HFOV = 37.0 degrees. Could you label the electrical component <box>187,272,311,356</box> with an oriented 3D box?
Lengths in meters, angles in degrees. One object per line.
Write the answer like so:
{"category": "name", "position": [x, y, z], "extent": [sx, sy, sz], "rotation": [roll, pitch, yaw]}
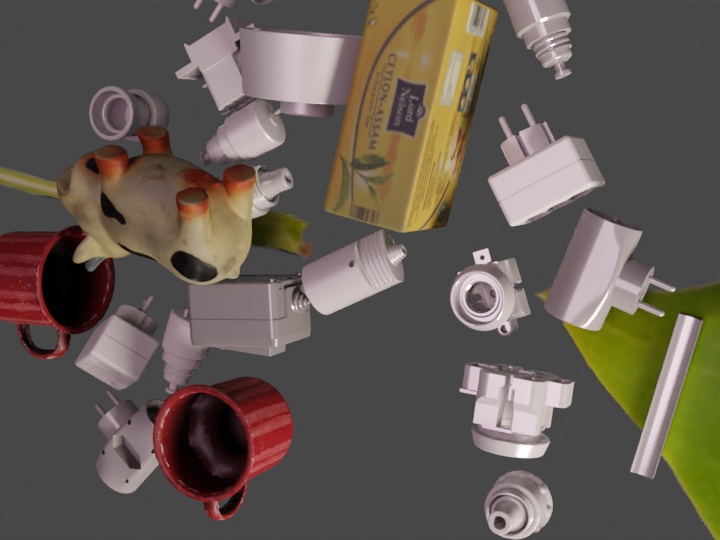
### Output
{"category": "electrical component", "position": [-0.083, 0.035, 0.865], "extent": [0.096, 0.062, 0.061], "rotation": [-1, 95, 25]}

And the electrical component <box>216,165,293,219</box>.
{"category": "electrical component", "position": [-0.084, -0.065, 0.867], "extent": [0.062, 0.043, 0.043], "rotation": [-18, 87, 24]}

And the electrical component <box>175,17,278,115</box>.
{"category": "electrical component", "position": [-0.102, -0.163, 0.867], "extent": [0.081, 0.042, 0.063], "rotation": [-26, 85, 24]}

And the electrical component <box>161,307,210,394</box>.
{"category": "electrical component", "position": [-0.149, 0.067, 0.910], "extent": [0.040, 0.040, 0.078], "rotation": [23, 104, 21]}

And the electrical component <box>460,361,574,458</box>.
{"category": "electrical component", "position": [0.112, 0.103, 0.785], "extent": [0.078, 0.058, 0.057], "rotation": [9, 96, 23]}

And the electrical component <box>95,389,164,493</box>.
{"category": "electrical component", "position": [-0.202, 0.140, 0.939], "extent": [0.079, 0.043, 0.077], "rotation": [47, 111, 13]}

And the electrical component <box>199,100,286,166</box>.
{"category": "electrical component", "position": [-0.097, -0.106, 0.871], "extent": [0.078, 0.040, 0.040], "rotation": [-26, 84, 25]}

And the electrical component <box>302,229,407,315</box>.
{"category": "electrical component", "position": [0.000, 0.000, 0.834], "extent": [0.081, 0.043, 0.043], "rotation": [-25, 84, 25]}

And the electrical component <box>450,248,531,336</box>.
{"category": "electrical component", "position": [0.094, 0.018, 0.786], "extent": [0.048, 0.055, 0.066], "rotation": [-17, 88, 25]}

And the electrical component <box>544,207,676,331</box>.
{"category": "electrical component", "position": [0.179, 0.006, 0.753], "extent": [0.079, 0.044, 0.077], "rotation": [25, 105, 21]}

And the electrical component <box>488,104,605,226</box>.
{"category": "electrical component", "position": [0.125, -0.080, 0.768], "extent": [0.066, 0.047, 0.076], "rotation": [-28, 83, 24]}

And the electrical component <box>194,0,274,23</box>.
{"category": "electrical component", "position": [-0.106, -0.237, 0.861], "extent": [0.077, 0.044, 0.079], "rotation": [42, 111, 15]}

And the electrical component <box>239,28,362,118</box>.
{"category": "electrical component", "position": [-0.038, -0.147, 0.807], "extent": [0.108, 0.108, 0.060], "rotation": [11, 105, 23]}

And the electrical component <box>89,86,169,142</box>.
{"category": "electrical component", "position": [-0.193, -0.130, 0.904], "extent": [0.045, 0.055, 0.045], "rotation": [2, 96, 24]}

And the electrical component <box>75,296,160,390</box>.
{"category": "electrical component", "position": [-0.199, 0.056, 0.921], "extent": [0.047, 0.076, 0.066], "rotation": [34, 154, -15]}

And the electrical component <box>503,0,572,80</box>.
{"category": "electrical component", "position": [0.130, -0.173, 0.762], "extent": [0.040, 0.040, 0.078], "rotation": [-22, 86, 25]}

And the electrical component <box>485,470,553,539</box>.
{"category": "electrical component", "position": [0.112, 0.176, 0.789], "extent": [0.048, 0.062, 0.048], "rotation": [2, 95, 25]}
